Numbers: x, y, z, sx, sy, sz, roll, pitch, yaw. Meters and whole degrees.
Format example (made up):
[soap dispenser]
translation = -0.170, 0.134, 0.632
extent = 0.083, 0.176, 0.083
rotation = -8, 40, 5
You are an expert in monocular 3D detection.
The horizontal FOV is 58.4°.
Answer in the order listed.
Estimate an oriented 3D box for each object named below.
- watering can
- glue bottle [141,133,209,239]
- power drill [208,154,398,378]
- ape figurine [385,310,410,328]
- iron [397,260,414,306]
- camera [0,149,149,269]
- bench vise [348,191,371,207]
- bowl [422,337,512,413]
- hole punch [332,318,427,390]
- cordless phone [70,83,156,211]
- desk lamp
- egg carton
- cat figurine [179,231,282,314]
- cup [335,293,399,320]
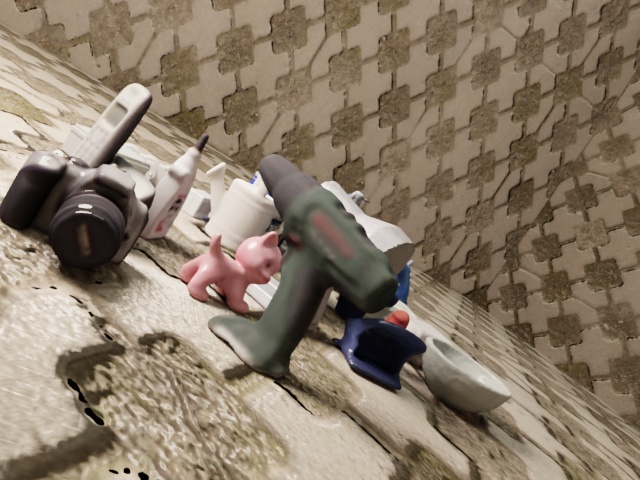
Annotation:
[watering can]
translation = -0.133, -0.079, 1.080
extent = 0.173, 0.194, 0.100
rotation = 28, 8, -36
[glue bottle]
translation = -0.210, -0.082, 0.839
extent = 0.037, 0.173, 0.078
rotation = 32, 7, 0
[power drill]
translation = -0.034, 0.036, 0.654
extent = 0.229, 0.208, 0.076
rotation = 36, 7, 26
[ape figurine]
translation = 0.117, 0.157, 0.967
extent = 0.077, 0.092, 0.076
rotation = 36, 8, 30
[iron]
translation = 0.146, 0.090, 1.367
extent = 0.118, 0.141, 0.259
rotation = 36, 8, 29
[camera]
translation = -0.254, -0.034, 0.609
extent = 0.143, 0.101, 0.136
rotation = 30, 7, -22
[bench vise]
translation = 0.000, -0.002, 1.027
extent = 0.122, 0.219, 0.207
rotation = 30, 7, -22
[bowl]
translation = 0.235, 0.242, 0.976
extent = 0.167, 0.074, 0.167
rotation = 32, 7, -4
[hole punch]
translation = 0.089, 0.155, 0.864
extent = 0.109, 0.091, 0.101
rotation = 30, 7, -20
[cordless phone]
translation = -0.263, -0.110, 0.749
extent = 0.147, 0.185, 0.094
rotation = 36, 8, 28
[desk lamp]
translation = 0.009, 0.031, 0.857
extent = 0.202, 0.213, 0.118
rotation = 36, 8, 28
[egg carton]
translation = 0.186, 0.196, 1.103
extent = 0.151, 0.069, 0.107
rotation = 28, 8, -32
[cat figurine]
translation = -0.104, 0.030, 0.763
extent = 0.128, 0.117, 0.067
rotation = 26, 9, -43
[cup]
translation = 0.083, 0.116, 1.096
extent = 0.118, 0.095, 0.091
rotation = 31, 7, -13
